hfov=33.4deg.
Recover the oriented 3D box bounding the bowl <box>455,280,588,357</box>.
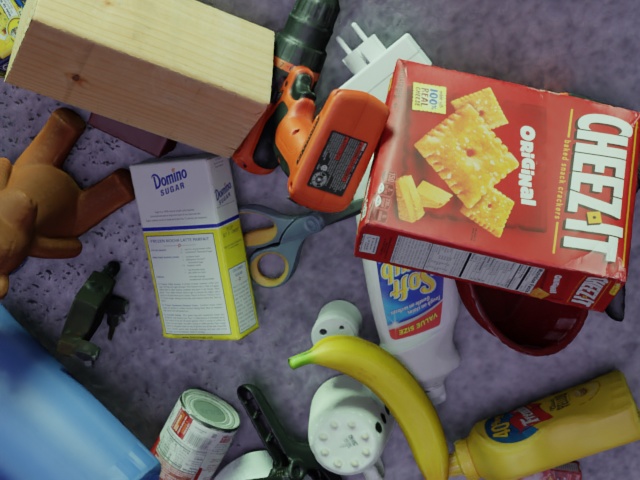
[{"bbox_3d":[0.173,0.027,0.964,0.055,0.161,0.162,-15,105,53],"label":"bowl"}]

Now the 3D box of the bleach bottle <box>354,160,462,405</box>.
[{"bbox_3d":[0.094,0.035,1.001,0.102,0.068,0.251,-8,105,9],"label":"bleach bottle"}]

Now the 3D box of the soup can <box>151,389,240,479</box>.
[{"bbox_3d":[-0.131,0.210,1.072,0.068,0.068,0.102,29,105,0],"label":"soup can"}]

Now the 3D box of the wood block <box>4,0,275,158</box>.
[{"bbox_3d":[-0.152,-0.158,0.920,0.205,0.090,0.091,18,143,-22],"label":"wood block"}]

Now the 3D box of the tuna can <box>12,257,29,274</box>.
[{"bbox_3d":[-0.335,0.001,1.067,0.086,0.033,0.086,2,104,8],"label":"tuna can"}]

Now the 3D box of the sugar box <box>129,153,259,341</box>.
[{"bbox_3d":[-0.119,0.007,1.021,0.093,0.048,0.176,-2,102,29],"label":"sugar box"}]

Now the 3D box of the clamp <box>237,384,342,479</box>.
[{"bbox_3d":[-0.040,0.235,1.043,0.171,0.120,0.039,42,150,-18],"label":"clamp"}]

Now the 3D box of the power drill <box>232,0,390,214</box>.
[{"bbox_3d":[-0.007,-0.118,0.919,0.057,0.188,0.184,15,108,-25],"label":"power drill"}]

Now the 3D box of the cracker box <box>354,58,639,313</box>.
[{"bbox_3d":[0.148,-0.047,0.881,0.213,0.072,0.164,13,65,2],"label":"cracker box"}]

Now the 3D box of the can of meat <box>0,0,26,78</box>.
[{"bbox_3d":[-0.283,-0.214,0.983,0.084,0.057,0.102,-22,100,29],"label":"can of meat"}]

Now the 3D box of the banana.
[{"bbox_3d":[0.061,0.148,0.991,0.197,0.037,0.069,42,89,-11],"label":"banana"}]

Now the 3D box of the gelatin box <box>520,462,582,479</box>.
[{"bbox_3d":[0.216,0.261,1.054,0.073,0.030,0.089,5,104,7],"label":"gelatin box"}]

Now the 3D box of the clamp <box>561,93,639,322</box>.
[{"bbox_3d":[0.271,-0.040,0.965,0.164,0.036,0.210,-44,93,5],"label":"clamp"}]

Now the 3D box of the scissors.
[{"bbox_3d":[-0.007,0.001,0.996,0.202,0.016,0.096,-1,116,30],"label":"scissors"}]

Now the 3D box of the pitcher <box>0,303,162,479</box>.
[{"bbox_3d":[-0.275,0.186,1.034,0.243,0.149,0.145,39,99,11],"label":"pitcher"}]

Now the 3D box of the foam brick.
[{"bbox_3d":[-0.168,-0.119,1.005,0.078,0.053,0.051,26,106,2],"label":"foam brick"}]

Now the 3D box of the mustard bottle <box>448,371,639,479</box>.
[{"bbox_3d":[0.204,0.184,1.003,0.192,0.096,0.058,-23,100,13],"label":"mustard bottle"}]
